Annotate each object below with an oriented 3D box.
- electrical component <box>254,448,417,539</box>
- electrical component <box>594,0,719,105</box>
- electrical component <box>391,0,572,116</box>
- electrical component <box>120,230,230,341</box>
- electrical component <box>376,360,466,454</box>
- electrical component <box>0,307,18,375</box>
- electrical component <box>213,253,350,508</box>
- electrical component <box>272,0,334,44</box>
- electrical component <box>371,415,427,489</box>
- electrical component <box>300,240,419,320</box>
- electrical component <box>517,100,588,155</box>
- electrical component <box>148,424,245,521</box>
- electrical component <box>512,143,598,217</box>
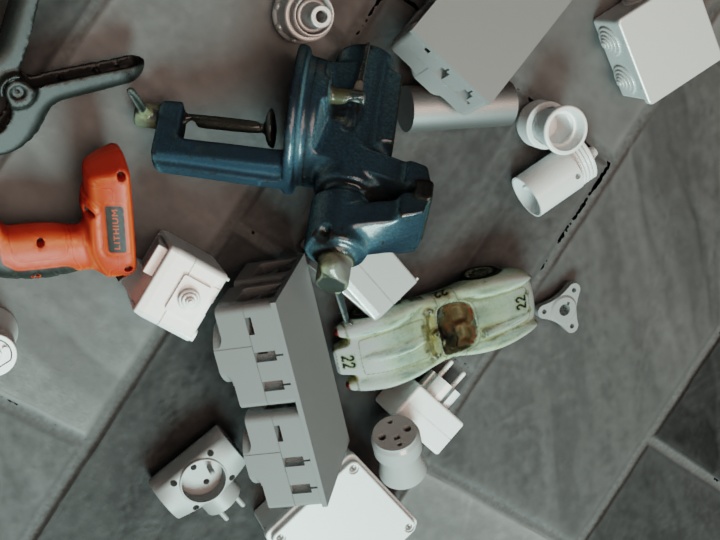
[{"bbox_3d":[-0.022,0.232,1.002,0.109,0.056,0.108,-43,115,-6],"label":"electrical component"},{"bbox_3d":[0.275,-0.215,0.999,0.100,0.048,0.099,-33,114,-10],"label":"electrical component"},{"bbox_3d":[0.108,-0.216,0.906,0.089,0.062,0.150,41,75,-12],"label":"electrical component"},{"bbox_3d":[-0.151,0.011,0.867,0.061,0.096,0.061,31,92,-21],"label":"electrical component"},{"bbox_3d":[0.068,0.119,1.011,0.076,0.047,0.066,-49,116,-3],"label":"electrical component"},{"bbox_3d":[-0.289,0.058,0.843,0.044,0.065,0.044,-6,106,-20],"label":"electrical component"},{"bbox_3d":[-0.066,0.094,0.910,0.060,0.105,0.186,-8,110,13],"label":"electrical component"},{"bbox_3d":[-0.041,-0.206,0.869,0.048,0.062,0.048,-6,107,-20],"label":"electrical component"},{"bbox_3d":[0.035,0.164,0.970,0.045,0.045,0.055,-25,133,-14],"label":"electrical component"},{"bbox_3d":[0.000,0.000,0.943,0.061,0.062,0.096,-44,115,-5],"label":"electrical component"},{"bbox_3d":[0.174,-0.131,0.979,0.045,0.055,0.045,-6,107,-20],"label":"electrical component"},{"bbox_3d":[-0.133,0.190,0.953,0.077,0.044,0.079,-39,115,-8],"label":"electrical component"},{"bbox_3d":[0.187,-0.090,1.002,0.081,0.043,0.043,-34,114,-10],"label":"electrical component"}]
